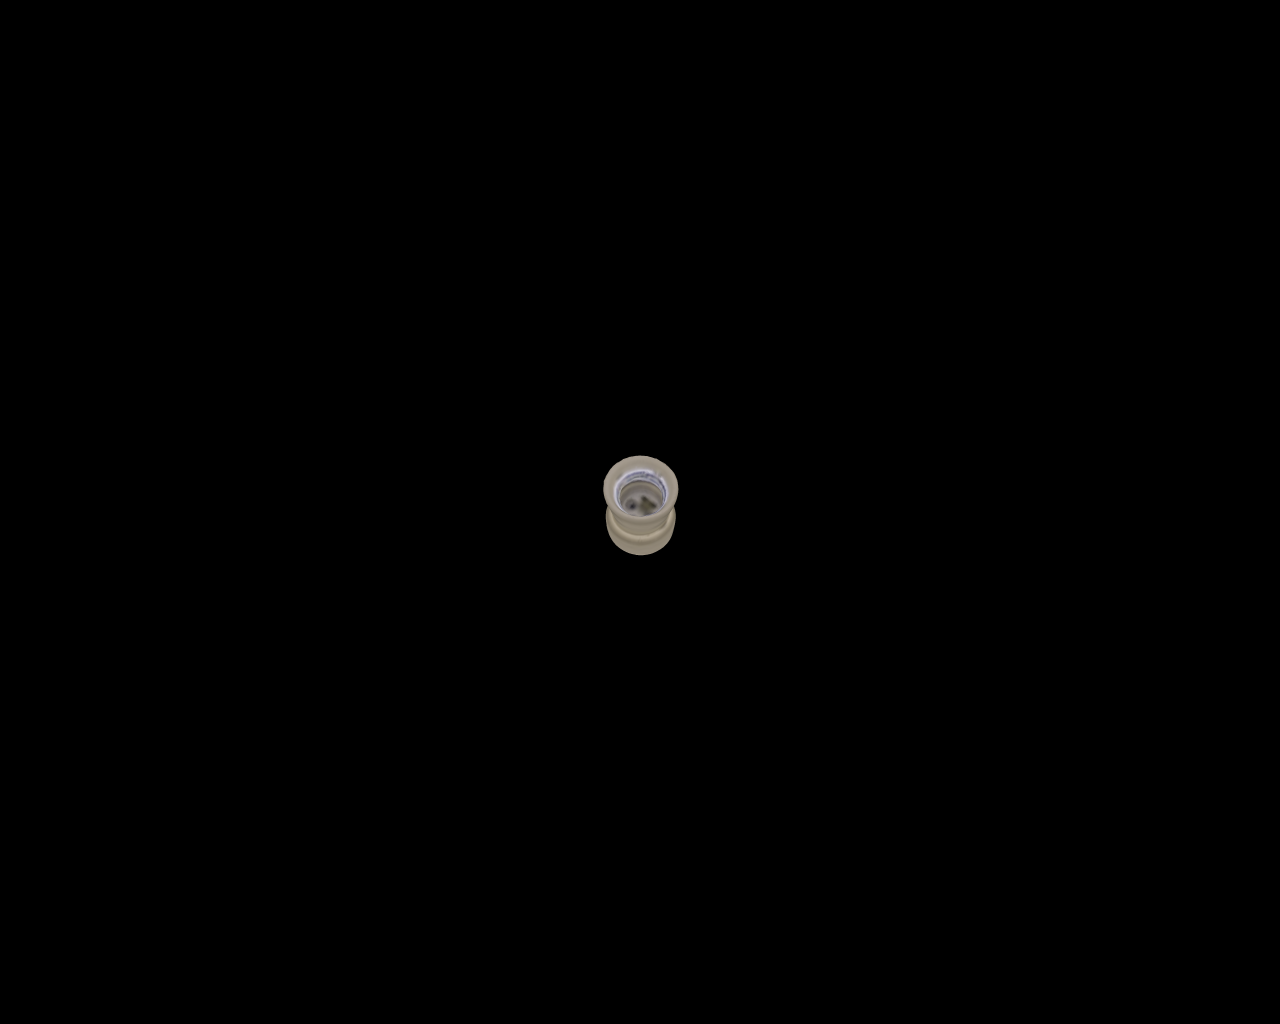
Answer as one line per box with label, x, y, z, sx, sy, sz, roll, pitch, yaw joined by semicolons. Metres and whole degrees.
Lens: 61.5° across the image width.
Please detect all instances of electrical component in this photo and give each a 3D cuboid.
electrical component;0.001;-0.003;0.650;0.045;0.045;0.055;0;-27;0
